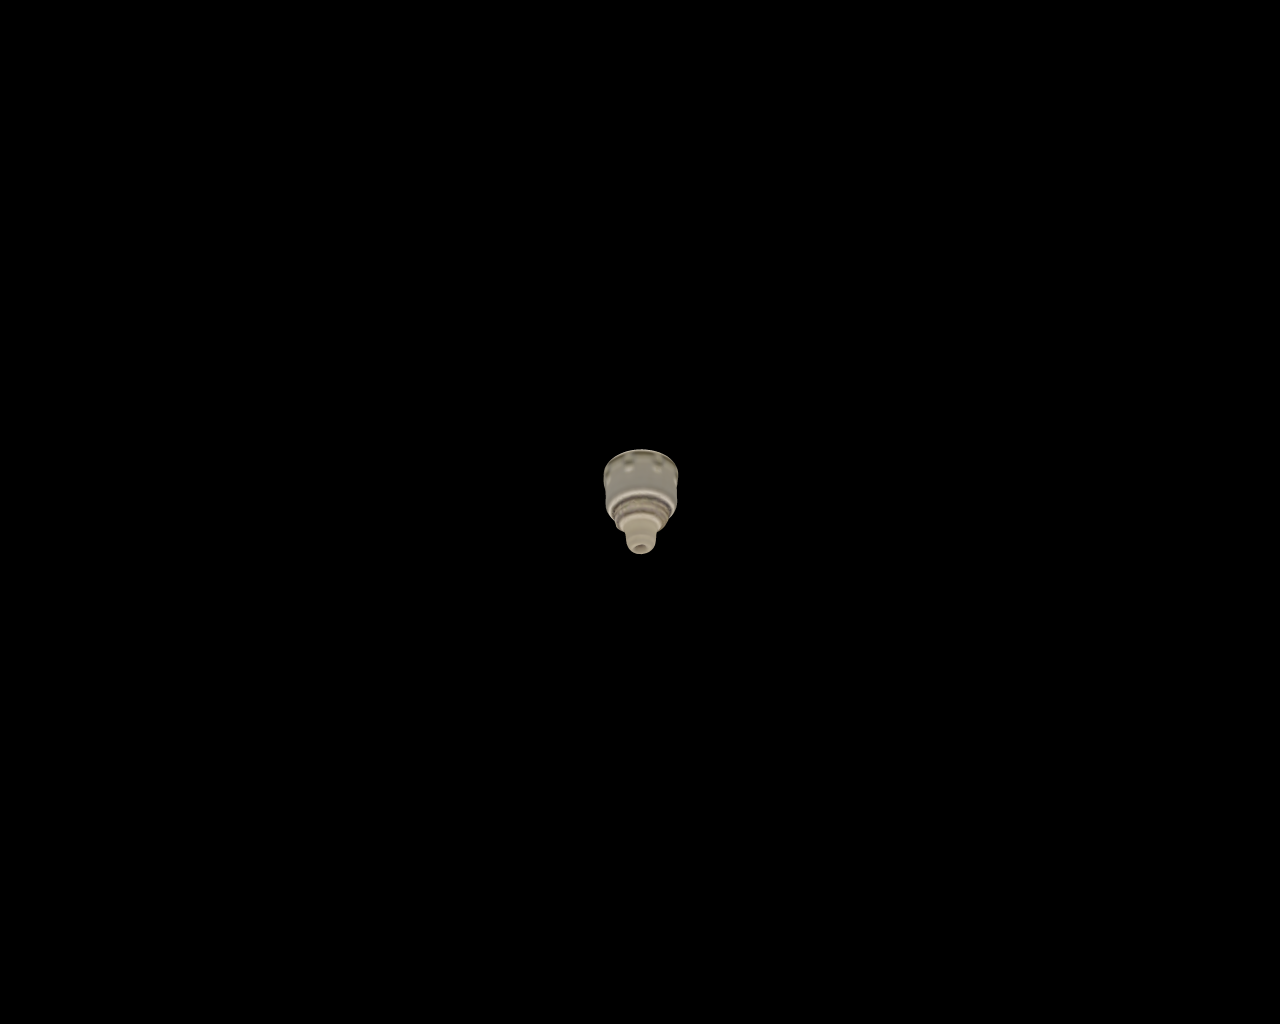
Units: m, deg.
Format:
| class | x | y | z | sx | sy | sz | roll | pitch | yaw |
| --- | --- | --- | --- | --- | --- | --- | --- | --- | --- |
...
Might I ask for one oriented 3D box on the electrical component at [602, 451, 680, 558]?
| class | x | y | z | sx | sy | sz | roll | pitch | yaw |
| --- | --- | --- | --- | --- | --- | --- | --- | --- | --- |
| electrical component | 0.001 | -0.003 | 0.650 | 0.048 | 0.062 | 0.048 | 0 | -35 | 0 |
